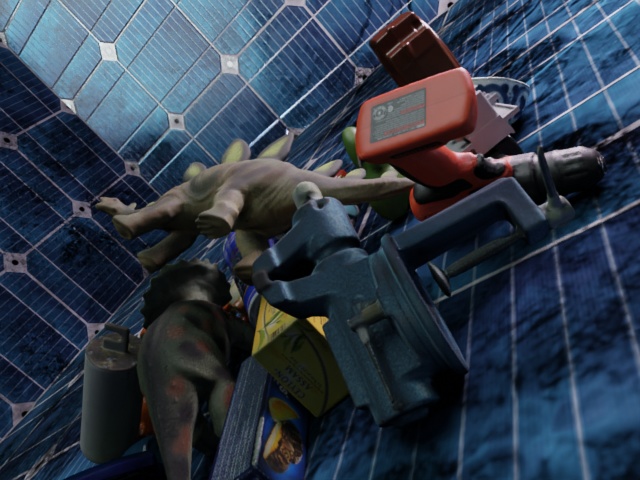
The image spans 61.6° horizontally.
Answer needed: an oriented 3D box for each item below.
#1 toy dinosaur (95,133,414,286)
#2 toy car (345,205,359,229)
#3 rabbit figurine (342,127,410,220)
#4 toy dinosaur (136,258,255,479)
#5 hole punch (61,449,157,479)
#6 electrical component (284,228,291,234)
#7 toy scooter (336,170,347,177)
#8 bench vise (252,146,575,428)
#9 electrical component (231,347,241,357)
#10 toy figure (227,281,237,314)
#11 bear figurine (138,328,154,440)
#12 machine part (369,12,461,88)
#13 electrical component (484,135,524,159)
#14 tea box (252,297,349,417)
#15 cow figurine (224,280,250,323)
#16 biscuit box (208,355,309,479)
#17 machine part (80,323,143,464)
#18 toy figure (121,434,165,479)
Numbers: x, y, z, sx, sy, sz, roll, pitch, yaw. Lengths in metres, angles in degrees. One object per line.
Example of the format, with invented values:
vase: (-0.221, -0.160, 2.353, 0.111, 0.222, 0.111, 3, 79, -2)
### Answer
toy dinosaur: (-0.079, -0.050, 0.651, 0.472, 0.104, 0.198, 3, 44, 23)
toy car: (-0.007, -0.015, 0.893, 0.161, 0.109, 0.103, -53, -9, 8)
rabbit figurine: (0.115, -0.117, 0.778, 0.121, 0.159, 0.170, -5, 55, 54)
toy dinosaur: (-0.156, 0.142, 0.643, 0.131, 0.192, 0.405, -44, 13, 7)
hole punch: (-0.226, 0.272, 0.574, 0.142, 0.092, 0.116, -16, 6, -26)
electrical component: (-0.002, -0.002, 0.746, 0.058, 0.134, 0.115, -41, 16, 4)
toy scooter: (-0.011, -0.062, 1.057, 0.184, 0.075, 0.135, -44, 13, 10)
bench vise: (0.074, 0.016, 0.432, 0.241, 0.128, 0.224, -30, 51, 10)
electrical component: (-0.155, 0.157, 0.848, 0.094, 0.063, 0.021, -31, 19, 42)
toy figure: (-0.188, 0.129, 0.981, 0.089, 0.082, 0.180, 1, 11, 3)
bear figurine: (-0.273, 0.225, 0.854, 0.120, 0.132, 0.196, -26, 16, 51)
machine part: (0.180, -0.292, 0.938, 0.087, 0.201, 0.201, -37, 15, 14)
electrical component: (0.197, -0.082, 0.611, 0.075, 0.047, 0.119, -42, 15, 8)
tea box: (-0.012, 0.094, 0.579, 0.068, 0.098, 0.170, -41, 13, 11)
cow figurine: (-0.108, 0.078, 0.905, 0.127, 0.085, 0.195, -55, 15, -18)
biscuit box: (-0.051, 0.177, 0.525, 0.063, 0.059, 0.203, -40, 15, 16)
machine part: (-0.273, 0.211, 0.712, 0.079, 0.079, 0.243, -77, 3, -65)
toy figure: (-0.252, 0.309, 0.695, 0.154, 0.064, 0.058, -43, 51, 21)
